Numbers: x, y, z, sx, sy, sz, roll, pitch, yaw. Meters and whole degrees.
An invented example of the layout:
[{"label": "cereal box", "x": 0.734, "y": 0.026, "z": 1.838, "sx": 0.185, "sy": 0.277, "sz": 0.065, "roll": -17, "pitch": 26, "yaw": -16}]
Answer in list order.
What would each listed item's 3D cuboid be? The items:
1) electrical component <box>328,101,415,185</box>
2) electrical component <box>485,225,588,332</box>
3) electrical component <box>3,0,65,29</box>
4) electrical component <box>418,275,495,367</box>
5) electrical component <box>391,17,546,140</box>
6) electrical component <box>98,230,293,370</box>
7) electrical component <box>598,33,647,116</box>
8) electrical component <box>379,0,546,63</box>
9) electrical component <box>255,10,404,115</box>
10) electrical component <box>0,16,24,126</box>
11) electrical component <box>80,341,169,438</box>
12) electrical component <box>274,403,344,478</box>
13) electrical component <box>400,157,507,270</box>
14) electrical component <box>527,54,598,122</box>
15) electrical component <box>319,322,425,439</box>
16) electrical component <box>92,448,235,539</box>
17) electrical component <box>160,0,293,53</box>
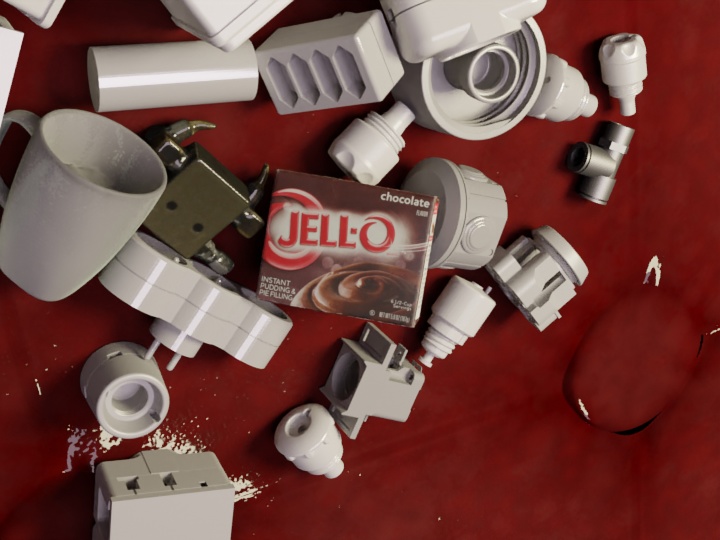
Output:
[{"label": "electrical component", "x": 0.012, "y": -0.091, "z": 0.756, "sx": 0.062, "sy": 0.043, "sz": 0.043, "roll": -46, "pitch": 122, "yaw": -3}, {"label": "electrical component", "x": 0.141, "y": 0.002, "z": 0.847, "sx": 0.057, "sy": 0.058, "sz": 0.078, "roll": -41, "pitch": 122, "yaw": -1}, {"label": "electrical component", "x": -0.185, "y": -0.192, "z": 0.591, "sx": 0.048, "sy": 0.100, "sz": 0.099, "roll": 25, "pitch": 99, "yaw": -44}, {"label": "electrical component", "x": 0.072, "y": 0.041, "z": 0.840, "sx": 0.040, "sy": 0.040, "sz": 0.078, "roll": 31, "pitch": 95, "yaw": -31}, {"label": "electrical component", "x": 0.080, "y": -0.143, "z": 0.755, "sx": 0.108, "sy": 0.060, "sz": 0.108, "roll": -9, "pitch": 114, "yaw": -21}, {"label": "electrical component", "x": -0.120, "y": 0.035, "z": 0.742, "sx": 0.138, "sy": 0.052, "sz": 0.073, "roll": 31, "pitch": 96, "yaw": -31}, {"label": "electrical component", "x": 0.203, "y": -0.148, "z": 0.826, "sx": 0.035, "sy": 0.035, "sz": 0.061, "roll": -23, "pitch": 121, "yaw": -15}, {"label": "electrical component", "x": 0.066, "y": -0.171, "z": 0.686, "sx": 0.095, "sy": 0.054, "sz": 0.059, "roll": -23, "pitch": 96, "yaw": -8}, {"label": "electrical component", "x": -0.013, "y": -0.145, "z": 0.710, "sx": 0.075, "sy": 0.083, "sz": 0.047, "roll": -55, "pitch": 132, "yaw": -42}, {"label": "electrical component", "x": -0.275, "y": -0.067, "z": 0.623, "sx": 0.105, "sy": 0.060, "sz": 0.186, "roll": 12, "pitch": 105, "yaw": -28}, {"label": "electrical component", "x": -0.162, "y": 0.084, "z": 0.746, "sx": 0.055, "sy": 0.047, "sz": 0.055, "roll": -9, "pitch": 114, "yaw": -21}, {"label": "electrical component", "x": -0.034, "y": 0.137, "z": 0.830, "sx": 0.048, "sy": 0.048, "sz": 0.062, "roll": -38, "pitch": 128, "yaw": -6}, {"label": "electrical component", "x": 0.064, "y": -0.039, "z": 0.781, "sx": 0.051, "sy": 0.080, "sz": 0.080, "roll": 7, "pitch": 108, "yaw": -33}, {"label": "electrical component", "x": 0.151, "y": -0.131, "z": 0.804, "sx": 0.062, "sy": 0.048, "sz": 0.048, "roll": 14, "pitch": 104, "yaw": -36}, {"label": "electrical component", "x": 0.011, "y": 0.087, "z": 0.831, "sx": 0.064, "sy": 0.042, "sz": 0.081, "roll": 17, "pitch": 103, "yaw": -31}, {"label": "electrical component", "x": -0.150, "y": 0.214, "z": 0.797, "sx": 0.089, "sy": 0.062, "sz": 0.150, "roll": -2, "pitch": 111, "yaw": -24}, {"label": "electrical component", "x": -0.069, "y": -0.190, "z": 0.639, "sx": 0.109, "sy": 0.109, "sz": 0.056, "roll": -41, "pitch": 119, "yaw": -4}]
